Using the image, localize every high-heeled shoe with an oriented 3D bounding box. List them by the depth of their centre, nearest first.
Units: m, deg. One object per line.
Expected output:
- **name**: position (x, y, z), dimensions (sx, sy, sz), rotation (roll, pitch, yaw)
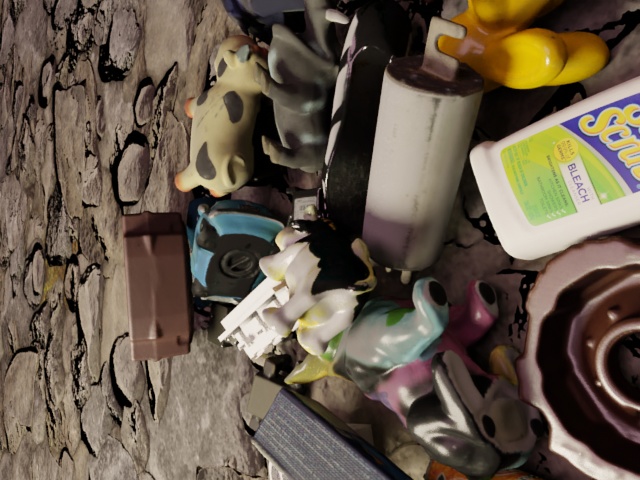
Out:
- **high-heeled shoe**: position (0.045, -0.114, 0.555), dimensions (0.145, 0.086, 0.248), rotation (-96, 15, -57)

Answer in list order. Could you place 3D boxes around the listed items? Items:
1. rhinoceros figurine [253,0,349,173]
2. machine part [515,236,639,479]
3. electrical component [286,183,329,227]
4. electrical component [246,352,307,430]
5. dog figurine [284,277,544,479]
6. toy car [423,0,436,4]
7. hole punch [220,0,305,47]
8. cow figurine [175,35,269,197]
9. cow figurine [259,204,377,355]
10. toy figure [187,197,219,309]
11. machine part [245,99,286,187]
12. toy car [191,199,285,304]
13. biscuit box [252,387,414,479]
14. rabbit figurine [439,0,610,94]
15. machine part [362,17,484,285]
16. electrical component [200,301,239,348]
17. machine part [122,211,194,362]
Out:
- **rhinoceros figurine**: position (-0.013, -0.166, 0.581), dimensions (0.073, 0.112, 0.190), rotation (-123, 33, -68)
- **machine part**: position (0.220, 0.082, 0.354), dimensions (0.179, 0.056, 0.179), rotation (-1, 88, 46)
- **electrical component**: position (-0.001, -0.002, 0.601), dimensions (0.075, 0.047, 0.119), rotation (3, 89, 48)
- **electrical component**: position (-0.054, 0.184, 0.652), dimensions (0.078, 0.045, 0.102), rotation (12, 100, 18)
- **dog figurine**: position (0.064, 0.122, 0.487), dimensions (0.219, 0.108, 0.191), rotation (-33, 67, 45)
- **toy car**: position (0.140, -0.307, 0.464), dimensions (0.202, 0.053, 0.089), rotation (-52, 57, 30)
- **hole punch**: position (-0.060, -0.298, 0.636), dimensions (0.092, 0.115, 0.142), rotation (-36, 63, 31)
- **cow figurine**: position (-0.106, -0.153, 0.646), dimensions (0.127, 0.085, 0.195), rotation (-2, 78, 48)
- **cow figurine**: position (-0.001, 0.017, 0.489), dimensions (0.098, 0.068, 0.167), rotation (-44, 26, 17)
- **toy figure**: position (-0.159, 0.019, 0.756), dimensions (0.058, 0.064, 0.154), rotation (-8, 83, 22)
- **machine part**: position (-0.090, -0.132, 0.710), dimensions (0.084, 0.039, 0.139), rotation (-34, 62, 31)
- **toy car**: position (-0.108, 0.005, 0.686), dimensions (0.103, 0.109, 0.161), rotation (-101, 25, -46)
- **biscuit box**: position (0.025, 0.206, 0.465), dimensions (0.203, 0.059, 0.063), rotation (23, 81, 50)
- **rabbit figurine**: position (0.151, -0.183, 0.423), dimensions (0.162, 0.122, 0.173), rotation (54, 139, 23)
- **machine part**: position (0.080, -0.059, 0.452), dimensions (0.079, 0.079, 0.242), rotation (43, 143, 39)
- **electrical component**: position (-0.137, 0.115, 0.757), dimensions (0.094, 0.021, 0.063), rotation (14, 98, 47)
- **machine part**: position (-0.234, 0.063, 0.770), dimensions (0.201, 0.087, 0.201), rotation (169, 95, -71)
